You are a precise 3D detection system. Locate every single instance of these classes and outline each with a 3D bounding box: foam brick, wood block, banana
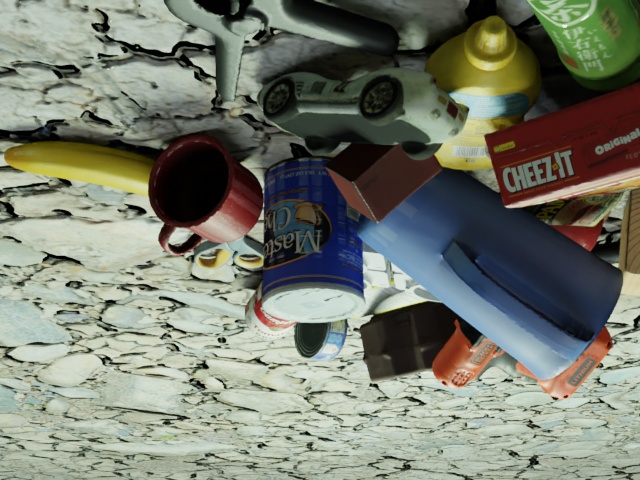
[{"bbox_3d":[0.055,-0.064,0.931,0.078,0.051,0.053,-39,124,-9],"label":"foam brick"},{"bbox_3d":[0.354,0.006,1.086,0.090,0.091,0.206,4,173,14],"label":"wood block"},{"bbox_3d":[-0.205,-0.065,1.048,0.197,0.037,0.070,15,151,-33],"label":"banana"}]

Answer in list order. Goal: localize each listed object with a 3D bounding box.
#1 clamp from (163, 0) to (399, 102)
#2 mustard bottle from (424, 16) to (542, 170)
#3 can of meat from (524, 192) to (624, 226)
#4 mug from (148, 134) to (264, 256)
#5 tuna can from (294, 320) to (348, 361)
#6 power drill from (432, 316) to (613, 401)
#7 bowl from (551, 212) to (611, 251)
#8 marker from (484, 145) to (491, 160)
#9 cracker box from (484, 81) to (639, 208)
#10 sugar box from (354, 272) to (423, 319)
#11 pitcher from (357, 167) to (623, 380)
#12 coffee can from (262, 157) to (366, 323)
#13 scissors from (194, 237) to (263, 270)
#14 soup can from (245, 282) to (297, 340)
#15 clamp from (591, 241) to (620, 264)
[{"bbox_3d":[-0.043,-0.173,0.796,0.165,0.036,0.209,-10,155,20],"label":"clamp"},{"bbox_3d":[0.132,-0.124,0.888,0.096,0.058,0.191,3,158,3],"label":"mustard bottle"},{"bbox_3d":[0.246,-0.052,1.066,0.084,0.057,0.102,1,157,-11],"label":"can of meat"},{"bbox_3d":[-0.113,-0.035,1.033,0.093,0.117,0.081,32,179,29],"label":"mug"},{"bbox_3d":[0.001,0.117,1.422,0.033,0.086,0.086,11,154,-31],"label":"tuna can"},{"bbox_3d":[0.242,0.107,1.216,0.187,0.057,0.185,18,121,-29],"label":"power drill"},{"bbox_3d":[0.243,-0.002,1.186,0.162,0.055,0.162,-1,157,-1],"label":"bowl"},{"bbox_3d":[0.181,-0.073,0.935,0.020,0.020,0.120,-18,167,35],"label":"marker"},{"bbox_3d":[0.260,-0.082,0.885,0.164,0.072,0.213,-18,176,35],"label":"cracker box"},{"bbox_3d":[0.094,0.050,1.318,0.176,0.048,0.093,-19,153,30],"label":"sugar box"},{"bbox_3d":[0.159,0.020,1.024,0.243,0.145,0.149,34,154,-5],"label":"pitcher"},{"bbox_3d":[-0.007,0.001,1.076,0.103,0.140,0.103,-1,157,0],"label":"coffee can"},{"bbox_3d":[-0.081,-0.003,1.224,0.096,0.016,0.202,10,155,-27],"label":"scissors"},{"bbox_3d":[-0.054,0.082,1.362,0.068,0.068,0.102,6,157,-15],"label":"soup can"},{"bbox_3d":[0.395,0.013,1.247,0.172,0.039,0.120,-15,162,31],"label":"clamp"}]
